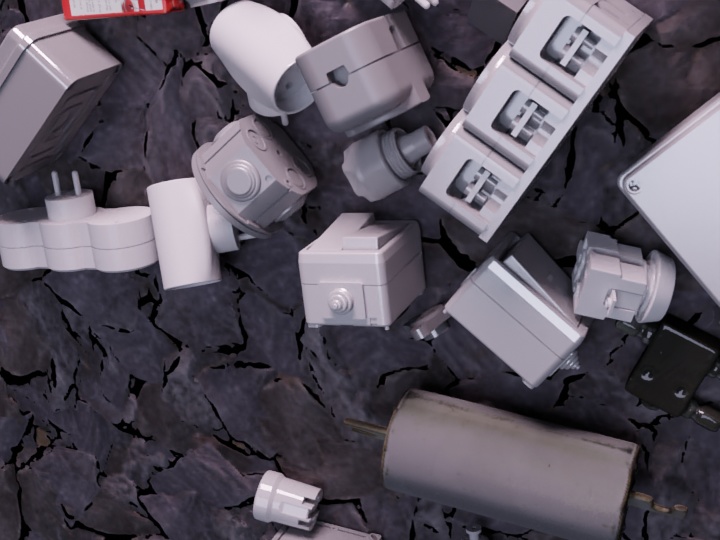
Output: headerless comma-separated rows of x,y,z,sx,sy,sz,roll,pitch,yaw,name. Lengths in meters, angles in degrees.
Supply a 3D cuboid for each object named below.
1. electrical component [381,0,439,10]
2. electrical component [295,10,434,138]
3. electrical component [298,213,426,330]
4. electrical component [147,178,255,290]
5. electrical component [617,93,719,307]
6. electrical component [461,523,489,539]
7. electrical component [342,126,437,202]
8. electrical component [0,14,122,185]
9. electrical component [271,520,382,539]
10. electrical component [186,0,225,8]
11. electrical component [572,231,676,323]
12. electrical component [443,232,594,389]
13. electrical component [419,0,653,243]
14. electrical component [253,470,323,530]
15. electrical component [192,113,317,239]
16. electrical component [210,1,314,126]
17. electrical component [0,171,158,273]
0.018,-0.191,0.676,0.077,0.066,0.047,42,118,3,electrical component
0.007,-0.124,0.687,0.054,0.095,0.059,-22,100,27,electrical component
0.000,0.000,0.735,0.062,0.096,0.061,1,108,22,electrical component
-0.112,-0.029,0.797,0.079,0.044,0.077,-10,88,1,electrical component
0.232,-0.050,0.646,0.109,0.056,0.108,-40,91,28,electrical component
0.089,0.229,0.814,0.040,0.040,0.078,1,109,22,electrical component
0.022,-0.076,0.729,0.062,0.043,0.043,-26,97,27,electrical component
-0.240,-0.127,0.796,0.057,0.078,0.113,43,118,-1,electrical component
-0.037,0.241,0.857,0.096,0.062,0.061,10,112,18,electrical component
-0.102,-0.210,0.729,0.045,0.045,0.055,-6,107,24,electrical component
0.169,0.007,0.693,0.055,0.066,0.048,12,125,0,electrical component
0.116,0.027,0.718,0.096,0.062,0.061,41,118,4,electrical component
0.104,-0.103,0.659,0.062,0.089,0.150,37,118,6,electrical component
-0.057,0.185,0.858,0.046,0.040,0.040,14,113,12,electrical component
-0.073,-0.066,0.751,0.051,0.080,0.080,-39,91,23,electrical component
-0.061,-0.133,0.736,0.077,0.044,0.079,45,158,31,electrical component
-0.223,-0.041,0.834,0.138,0.052,0.073,1,109,21,electrical component
